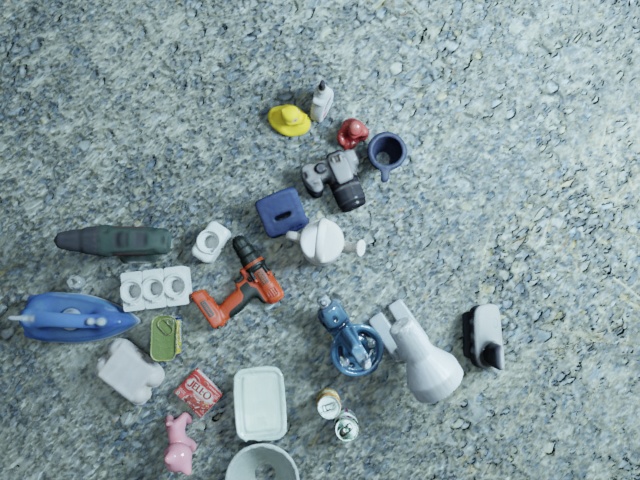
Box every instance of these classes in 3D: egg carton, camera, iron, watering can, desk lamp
[{"bbox_3d":[-0.437,0.302,1.320,0.150,0.069,0.107,35,85,3],"label":"egg carton"},{"bbox_3d":[0.041,-0.132,1.349,0.143,0.101,0.137,-23,85,-2],"label":"camera"},{"bbox_3d":[-0.554,0.179,1.294,0.258,0.141,0.119,2,85,0],"label":"iron"},{"bbox_3d":[0.012,0.002,1.290,0.173,0.194,0.101,-11,85,-1],"label":"watering can"},{"bbox_3d":[0.204,0.241,1.259,0.118,0.213,0.203,-35,86,-3],"label":"desk lamp"}]

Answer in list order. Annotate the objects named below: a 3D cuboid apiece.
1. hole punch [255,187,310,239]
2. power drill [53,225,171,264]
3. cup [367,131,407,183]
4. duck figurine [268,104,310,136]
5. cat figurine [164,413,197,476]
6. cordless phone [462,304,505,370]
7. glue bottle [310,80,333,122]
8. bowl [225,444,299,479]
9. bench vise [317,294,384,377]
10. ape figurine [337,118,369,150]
[{"bbox_3d":[-0.087,-0.062,1.346,0.108,0.091,0.101,-23,85,-2],"label":"hole punch"},{"bbox_3d":[-0.438,0.009,1.278,0.229,0.208,0.076,-2,84,0],"label":"power drill"},{"bbox_3d":[0.154,-0.188,1.358,0.091,0.095,0.118,4,85,0],"label":"cup"},{"bbox_3d":[-0.075,-0.295,1.371,0.104,0.086,0.077,16,85,1],"label":"duck figurine"},{"bbox_3d":[-0.321,0.461,1.282,0.067,0.117,0.128,-14,85,-1],"label":"cat figurine"},{"bbox_3d":[0.383,0.218,1.277,0.094,0.185,0.148,-5,85,-1],"label":"cordless phone"},{"bbox_3d":[0.004,-0.333,1.331,0.037,0.173,0.078,23,85,2],"label":"glue bottle"},{"bbox_3d":[-0.128,0.539,1.298,0.167,0.074,0.167,0,85,0],"label":"bowl"},{"bbox_3d":[0.053,0.221,1.257,0.207,0.219,0.121,37,86,3],"label":"bench vise"},{"bbox_3d":[0.080,-0.259,1.366,0.078,0.092,0.076,2,85,0],"label":"ape figurine"}]
